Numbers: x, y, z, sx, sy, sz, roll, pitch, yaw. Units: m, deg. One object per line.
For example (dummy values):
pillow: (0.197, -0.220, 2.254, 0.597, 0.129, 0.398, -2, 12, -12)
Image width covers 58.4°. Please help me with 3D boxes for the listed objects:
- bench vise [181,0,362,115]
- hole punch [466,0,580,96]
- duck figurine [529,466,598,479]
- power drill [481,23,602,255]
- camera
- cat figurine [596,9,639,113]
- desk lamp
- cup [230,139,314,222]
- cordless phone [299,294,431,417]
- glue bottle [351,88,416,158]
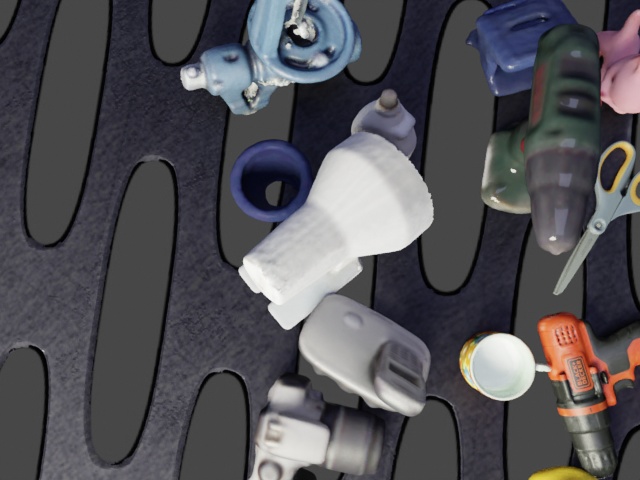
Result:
bench vise: (-0.049, -0.210, 0.616, 0.207, 0.220, 0.121, -39, 83, -1)
hole punch: (0.239, -0.236, 0.669, 0.108, 0.091, 0.101, -18, 83, 1)
duck figurine: (0.282, 0.293, 0.614, 0.104, 0.086, 0.077, 16, 85, 5)
power drill: (0.230, -0.090, 0.595, 0.075, 0.208, 0.230, 8, 84, 4)
camera: (-0.003, 0.231, 0.627, 0.136, 0.101, 0.143, 12, 85, 4)
cat figurine: (0.349, -0.193, 0.646, 0.067, 0.118, 0.128, 4, 84, 4)
desk lamp: (0.005, 0.002, 0.594, 0.203, 0.213, 0.118, -41, 83, -2)
cup: (-0.038, -0.057, 0.662, 0.117, 0.095, 0.092, 18, 85, 5)
cordless phone: (0.047, 0.121, 0.594, 0.147, 0.185, 0.094, 27, 86, 6)
glue bottle: (0.072, -0.129, 0.625, 0.078, 0.173, 0.037, 31, 86, 6)
